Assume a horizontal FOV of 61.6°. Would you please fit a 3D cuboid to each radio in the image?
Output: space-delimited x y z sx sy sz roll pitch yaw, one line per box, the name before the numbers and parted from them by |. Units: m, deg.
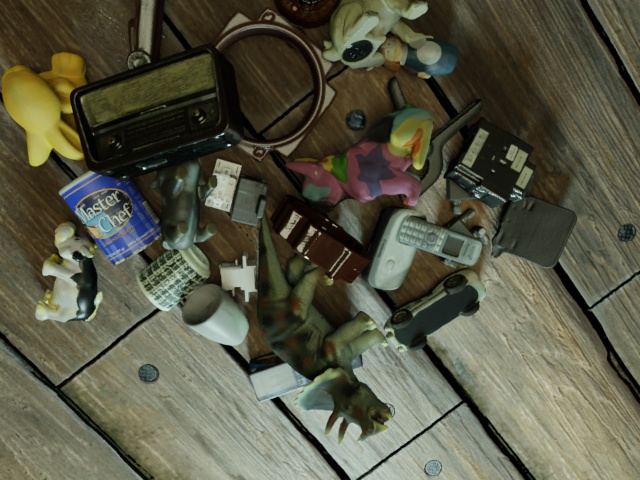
radio | -0.228 -0.174 0.765 0.230 0.073 0.131 -15 84 12

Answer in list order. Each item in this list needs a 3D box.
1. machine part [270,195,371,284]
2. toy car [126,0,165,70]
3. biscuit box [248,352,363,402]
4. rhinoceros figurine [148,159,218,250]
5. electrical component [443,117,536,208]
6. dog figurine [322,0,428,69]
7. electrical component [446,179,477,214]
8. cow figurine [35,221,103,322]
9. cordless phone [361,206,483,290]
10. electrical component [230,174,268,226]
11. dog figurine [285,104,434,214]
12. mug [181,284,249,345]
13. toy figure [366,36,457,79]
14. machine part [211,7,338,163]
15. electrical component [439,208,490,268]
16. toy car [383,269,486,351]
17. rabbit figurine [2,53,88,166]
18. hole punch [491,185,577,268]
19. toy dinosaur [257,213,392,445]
machine part | -0.002 -0.003 0.868 0.179 0.179 0.056 34 101 -12
toy car | -0.259 -0.329 0.805 0.053 0.089 0.202 9 103 -9
biscuit box | -0.026 0.222 0.972 0.203 0.063 0.059 -18 104 -2
rhinoceros figurine | -0.220 -0.079 0.848 0.073 0.112 0.190 -1 83 -42
electrical component | 0.294 -0.123 0.908 0.134 0.058 0.115 32 81 -2
dog figurine | 0.062 -0.372 0.813 0.172 0.121 0.190 -18 72 -7
electrical component | 0.256 -0.093 0.947 0.063 0.021 0.094 -3 96 -6
cow figurine | -0.405 0.055 0.889 0.098 0.068 0.167 13 105 -15
cordless phone | 0.173 0.029 0.924 0.184 0.089 0.146 19 100 -3
electrical component | -0.114 -0.062 0.867 0.048 0.119 0.074 13 104 -10
dog figurine | 0.060 -0.130 0.861 0.219 0.108 0.191 9 107 5
mug | -0.181 0.138 0.924 0.110 0.081 0.107 -9 138 32
toy figure | 0.142 -0.302 0.873 0.154 0.057 0.064 5 65 -6
machine part | -0.089 -0.240 0.846 0.201 0.087 0.201 37 96 -14
electrical component | 0.253 0.003 0.959 0.102 0.045 0.078 -35 106 2
toy car | 0.209 0.130 0.980 0.202 0.056 0.073 -34 110 4
rabbit figurine | -0.405 -0.191 0.779 0.122 0.173 0.162 -7 99 -8
hole punch | 0.380 -0.019 0.957 0.116 0.092 0.142 26 103 19
toy dinosaur | -0.027 0.147 0.894 0.192 0.131 0.405 -42 74 -7
